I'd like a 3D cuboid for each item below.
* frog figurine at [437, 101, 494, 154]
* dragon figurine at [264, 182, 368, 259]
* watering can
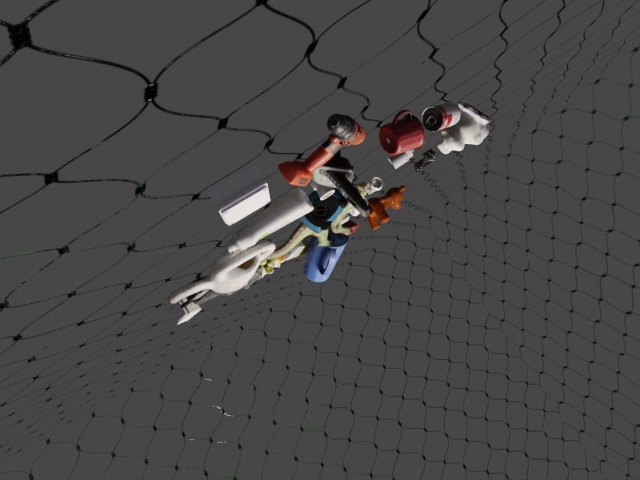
[{"bbox_3d":[0.432,-0.329,1.570,0.157,0.137,0.125,-58,-171,23],"label":"frog figurine"},{"bbox_3d":[0.005,-0.083,1.647,0.415,0.124,0.237,-29,153,-34],"label":"dragon figurine"},{"bbox_3d":[-0.285,0.103,1.491,0.351,0.105,0.220,-29,171,-26],"label":"watering can"}]
